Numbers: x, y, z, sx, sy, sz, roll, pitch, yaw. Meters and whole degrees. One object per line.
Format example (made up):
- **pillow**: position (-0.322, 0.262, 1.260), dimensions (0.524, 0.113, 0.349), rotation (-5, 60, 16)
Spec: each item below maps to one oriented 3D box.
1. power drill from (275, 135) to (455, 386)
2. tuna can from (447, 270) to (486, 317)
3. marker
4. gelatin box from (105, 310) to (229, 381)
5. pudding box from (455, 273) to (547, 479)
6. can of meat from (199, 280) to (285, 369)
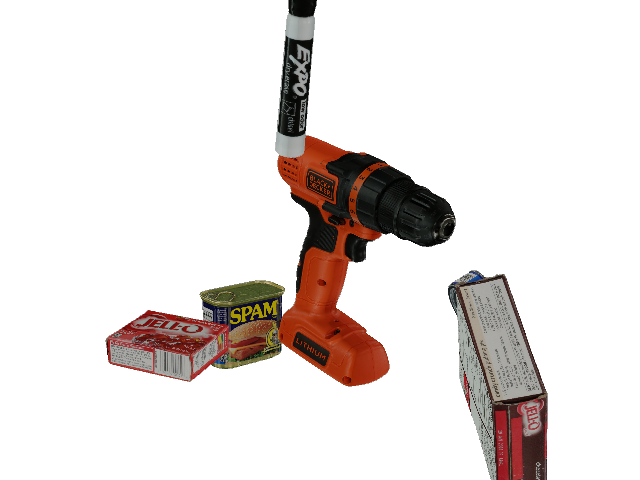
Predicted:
- **power drill**: position (0.029, 0.021, 0.878), dimensions (0.057, 0.188, 0.185), rotation (-12, 29, -38)
- **tuna can**: position (0.187, 0.080, 1.261), dimensions (0.033, 0.086, 0.086), rotation (-30, 7, -12)
- **marker**: position (-0.014, -0.108, 0.649), dimensions (0.020, 0.121, 0.020), rotation (4, 32, -3)
- **gelatin box**: position (-0.139, 0.094, 0.976), dimensions (0.089, 0.030, 0.073), rotation (9, 20, 21)
- **pudding box**: position (0.117, 0.092, 0.696), dimensions (0.039, 0.090, 0.113), rotation (-10, 40, -2)
- **can of meat**: position (-0.093, 0.100, 1.280), dimensions (0.101, 0.084, 0.058), rotation (-10, 18, -37)
